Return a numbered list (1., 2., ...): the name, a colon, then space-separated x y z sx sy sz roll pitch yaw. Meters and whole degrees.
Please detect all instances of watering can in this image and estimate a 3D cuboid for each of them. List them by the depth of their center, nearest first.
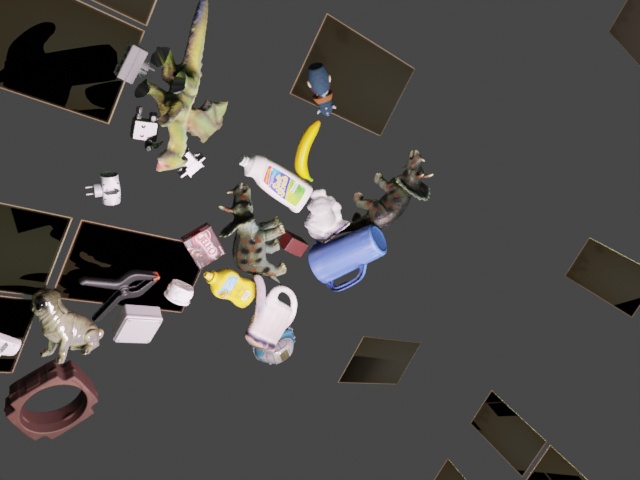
1. watering can: -0.175 0.243 1.683 0.226 0.104 0.342 -64 152 -12

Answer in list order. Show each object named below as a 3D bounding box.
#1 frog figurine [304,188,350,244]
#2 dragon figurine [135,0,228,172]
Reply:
1. frog figurine: 0.005 -0.084 1.669 0.137 0.123 0.159 -34 95 -2
2. dragon figurine: -0.311 -0.356 1.274 0.412 0.123 0.240 -63 158 -5
